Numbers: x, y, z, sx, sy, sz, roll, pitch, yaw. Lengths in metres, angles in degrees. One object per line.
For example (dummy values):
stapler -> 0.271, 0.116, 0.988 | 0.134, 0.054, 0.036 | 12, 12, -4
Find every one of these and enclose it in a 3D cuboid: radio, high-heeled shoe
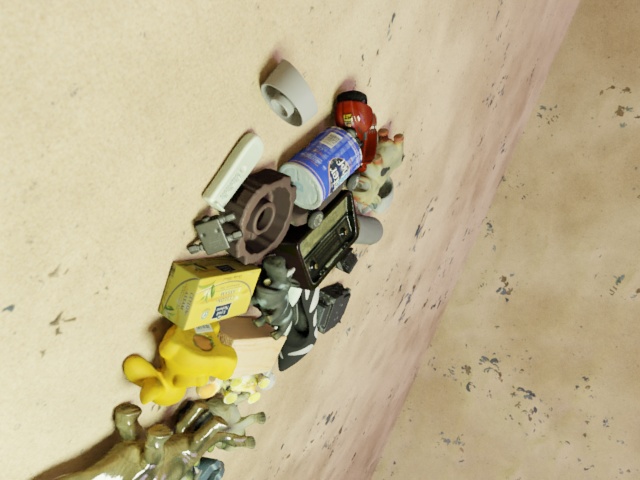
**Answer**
radio -> -0.002, -0.003, 1.147 | 0.229, 0.073, 0.130 | -46, 133, -41
high-heeled shoe -> -0.063, 0.201, 1.283 | 0.145, 0.086, 0.248 | 30, 83, -62

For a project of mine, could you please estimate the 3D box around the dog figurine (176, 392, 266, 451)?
dog figurine -> -0.236, 0.403, 1.149 | 0.190, 0.121, 0.172 | 0, 119, -43

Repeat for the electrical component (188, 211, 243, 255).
electrical component -> -0.176, -0.010, 0.877 | 0.094, 0.021, 0.063 | -19, 117, 0

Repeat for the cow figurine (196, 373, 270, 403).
cow figurine -> -0.194, 0.283, 1.111 | 0.167, 0.098, 0.068 | 19, 104, -46

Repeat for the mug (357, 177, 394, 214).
mug -> 0.143, -0.105, 1.382 | 0.109, 0.081, 0.107 | -47, 156, -9

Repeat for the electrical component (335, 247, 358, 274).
electrical component -> 0.054, 0.048, 1.363 | 0.048, 0.075, 0.119 | -55, 157, -18

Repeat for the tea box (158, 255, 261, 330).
tea box -> -0.188, 0.086, 0.937 | 0.169, 0.068, 0.098 | -10, 123, -61

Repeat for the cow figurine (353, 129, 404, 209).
cow figurine -> 0.132, -0.163, 1.293 | 0.195, 0.086, 0.127 | -49, 142, -29

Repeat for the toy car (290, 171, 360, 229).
toy car -> 0.002, -0.095, 1.103 | 0.202, 0.089, 0.053 | -46, 150, -36

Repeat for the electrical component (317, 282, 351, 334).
electrical component -> 0.022, 0.186, 1.455 | 0.134, 0.058, 0.114 | -19, 128, -57

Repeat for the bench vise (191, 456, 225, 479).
bench vise -> -0.292, 0.536, 1.092 | 0.241, 0.129, 0.223 | -62, 154, -47

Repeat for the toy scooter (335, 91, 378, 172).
toy scooter -> 0.079, -0.218, 1.112 | 0.183, 0.075, 0.135 | 26, 66, -70

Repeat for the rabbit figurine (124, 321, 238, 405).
rabbit figurine -> -0.245, 0.228, 0.918 | 0.162, 0.122, 0.173 | -10, 145, -54

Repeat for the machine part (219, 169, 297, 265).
machine part -> -0.113, -0.044, 0.971 | 0.179, 0.056, 0.179 | -46, 151, -34

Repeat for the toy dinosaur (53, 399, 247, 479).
toy dinosaur -> -0.313, 0.389, 0.917 | 0.471, 0.105, 0.198 | 12, 99, -47

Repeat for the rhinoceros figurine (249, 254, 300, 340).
rhinoceros figurine -> -0.086, 0.110, 1.051 | 0.112, 0.073, 0.190 | -39, 145, -30

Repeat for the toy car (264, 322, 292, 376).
toy car -> -0.121, 0.242, 1.234 | 0.201, 0.056, 0.073 | -65, 155, 5

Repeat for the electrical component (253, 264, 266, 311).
electrical component -> -0.116, 0.100, 1.116 | 0.078, 0.045, 0.102 | -1, 115, -64

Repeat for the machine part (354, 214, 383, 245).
machine part -> 0.100, -0.026, 1.372 | 0.243, 0.079, 0.079 | 5, 110, -64
